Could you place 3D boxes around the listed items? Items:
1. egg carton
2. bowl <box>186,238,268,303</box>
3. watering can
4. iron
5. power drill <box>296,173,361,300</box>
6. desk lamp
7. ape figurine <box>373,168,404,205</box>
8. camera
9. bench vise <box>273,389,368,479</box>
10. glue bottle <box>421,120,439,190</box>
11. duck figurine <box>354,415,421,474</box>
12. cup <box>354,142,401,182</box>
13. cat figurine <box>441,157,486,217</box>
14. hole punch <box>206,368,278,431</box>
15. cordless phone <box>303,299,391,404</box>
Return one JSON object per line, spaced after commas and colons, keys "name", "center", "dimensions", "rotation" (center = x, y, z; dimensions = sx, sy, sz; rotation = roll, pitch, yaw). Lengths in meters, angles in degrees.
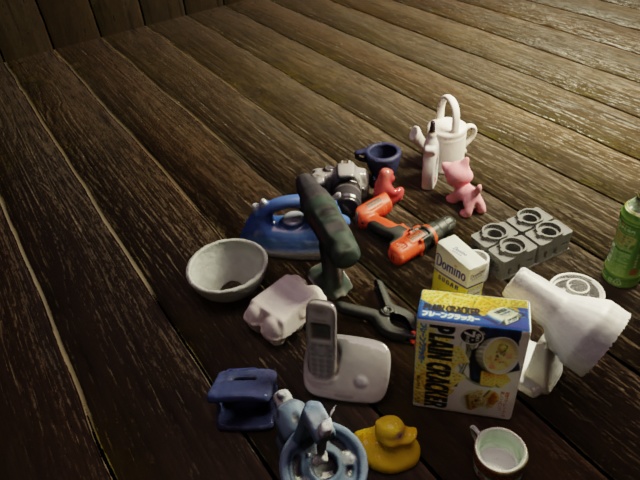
{"name": "egg carton", "center": [-0.065, 0.132, 1.095], "dimensions": [0.107, 0.069, 0.151], "rotation": [28, 49, 34]}
{"name": "bowl", "center": [-0.185, 0.074, 1.175], "dimensions": [0.167, 0.075, 0.167], "rotation": [-3, 39, 3]}
{"name": "watering can", "center": [0.314, -0.270, 1.449], "dimensions": [0.173, 0.194, 0.100], "rotation": [-28, 44, -26]}
{"name": "iron", "center": [-0.065, -0.044, 1.254], "dimensions": [0.258, 0.142, 0.118], "rotation": [-1, 39, 5]}
{"name": "power drill", "center": [0.010, 0.004, 1.134], "dimensions": [0.076, 0.209, 0.229], "rotation": [-18, 41, -16]}
{"name": "desk lamp", "center": [0.359, 0.152, 0.910], "dimensions": [0.202, 0.214, 0.118], "rotation": [26, 49, 33]}
{"name": "ape figurine", "center": [0.160, -0.132, 1.377], "dimensions": [0.076, 0.092, 0.077], "rotation": [-25, 43, -22]}
{"name": "camera", "center": [0.047, -0.121, 1.368], "dimensions": [0.143, 0.101, 0.136], "rotation": [-2, 39, 4]}
{"name": "bench vise", "center": [-0.023, 0.279, 0.790], "dimensions": [0.206, 0.220, 0.122], "rotation": [28, 50, 34]}
{"name": "glue bottle", "center": [0.271, -0.212, 1.399], "dimensions": [0.037, 0.173, 0.078], "rotation": [6, 40, 14]}
{"name": "duck figurine", "center": [0.099, 0.297, 0.861], "dimensions": [0.104, 0.086, 0.077], "rotation": [3, 40, 10]}
{"name": "cup", "center": [0.145, -0.186, 1.443], "dimensions": [0.117, 0.095, 0.092], "rotation": [4, 40, 11]}
{"name": "cat figurine", "center": [0.337, -0.134, 1.340], "dimensions": [0.067, 0.118, 0.127], "rotation": [-18, 41, -15]}
{"name": "hole punch", "center": [-0.126, 0.249, 0.941], "dimensions": [0.108, 0.091, 0.101], "rotation": [-2, 39, 4]}
{"name": "cordless phone", "center": [0.042, 0.178, 0.935], "dimensions": [0.147, 0.185, 0.094], "rotation": [3, 40, 10]}
